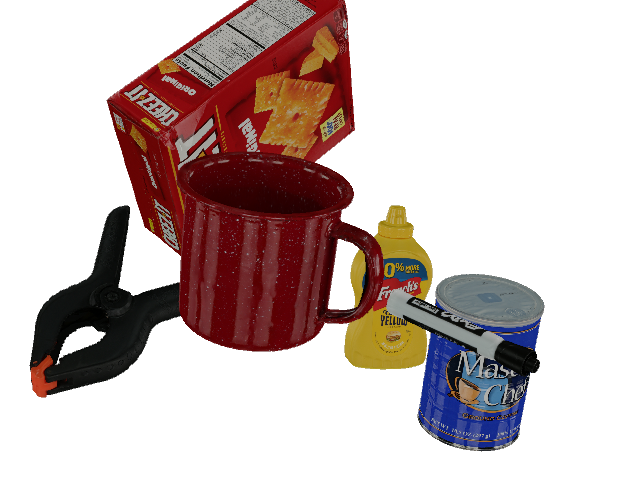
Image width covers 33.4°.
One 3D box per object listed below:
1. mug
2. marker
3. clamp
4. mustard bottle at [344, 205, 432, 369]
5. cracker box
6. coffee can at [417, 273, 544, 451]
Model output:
[{"bbox_3d":[-0.022,0.009,0.566,0.117,0.081,0.093,15,25,17],"label":"mug"},{"bbox_3d":[0.097,0.063,0.736,0.121,0.020,0.020,24,15,37],"label":"marker"},{"bbox_3d":[-0.156,0.042,0.782,0.120,0.039,0.171,33,50,26],"label":"clamp"},{"bbox_3d":[0.083,0.053,1.254,0.096,0.192,0.058,1,14,-12],"label":"mustard bottle"},{"bbox_3d":[-0.066,-0.106,0.920,0.072,0.164,0.213,36,63,27],"label":"cracker box"},{"bbox_3d":[0.154,0.117,1.034,0.103,0.140,0.103,5,22,-2],"label":"coffee can"}]
